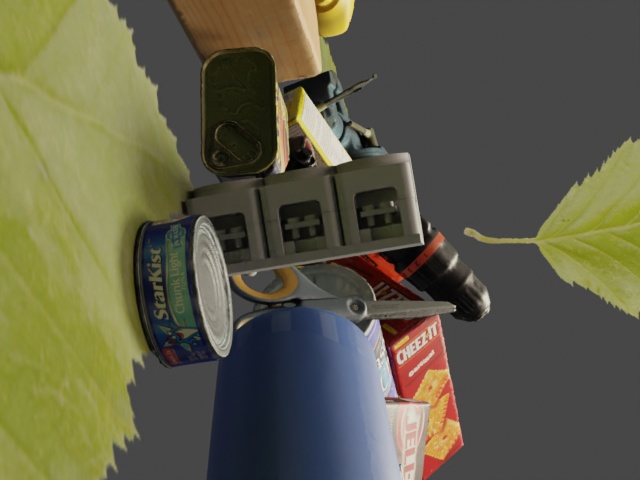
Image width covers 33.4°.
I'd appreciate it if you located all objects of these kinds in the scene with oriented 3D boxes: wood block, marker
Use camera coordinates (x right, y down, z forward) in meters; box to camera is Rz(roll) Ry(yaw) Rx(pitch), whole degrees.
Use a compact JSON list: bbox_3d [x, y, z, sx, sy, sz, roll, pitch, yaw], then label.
[{"bbox_3d":[-0.062,-0.200,0.782,0.206,0.091,0.090,64,19,-68],"label":"wood block"},{"bbox_3d":[-0.034,-0.021,0.805,0.020,0.020,0.121,-90,-156,-52],"label":"marker"}]

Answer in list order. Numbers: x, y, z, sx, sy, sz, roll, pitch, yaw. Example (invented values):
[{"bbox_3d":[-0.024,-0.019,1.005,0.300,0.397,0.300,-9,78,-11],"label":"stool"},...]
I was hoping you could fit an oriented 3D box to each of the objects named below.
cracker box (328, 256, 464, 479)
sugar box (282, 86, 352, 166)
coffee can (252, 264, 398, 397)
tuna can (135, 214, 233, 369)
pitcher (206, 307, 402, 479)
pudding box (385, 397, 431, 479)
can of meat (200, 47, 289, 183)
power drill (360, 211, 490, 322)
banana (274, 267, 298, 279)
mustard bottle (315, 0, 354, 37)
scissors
[{"bbox_3d":[0.055,0.118,1.066,0.164,0.072,0.213,34,-30,40],"label":"cracker box"},{"bbox_3d":[0.008,-0.073,1.151,0.176,0.048,0.093,57,18,-24],"label":"sugar box"},{"bbox_3d":[0.007,0.104,0.905,0.103,0.103,0.140,-92,170,-45],"label":"coffee can"},{"bbox_3d":[-0.076,0.029,0.611,0.086,0.034,0.086,-9,90,-83],"label":"tuna can"},{"bbox_3d":[-0.003,0.162,0.642,0.243,0.145,0.149,-95,-172,-52],"label":"pitcher"},{"bbox_3d":[0.051,0.183,0.860,0.089,0.039,0.113,14,84,-58],"label":"pudding box"},{"bbox_3d":[-0.055,-0.083,0.820,0.084,0.057,0.102,69,18,-71],"label":"can of meat"},{"bbox_3d":[0.077,0.004,1.019,0.184,0.057,0.188,45,-4,-2],"label":"power drill"},{"bbox_3d":[-0.021,-0.010,1.012,0.069,0.037,0.197,30,40,-23],"label":"banana"},{"bbox_3d":[0.004,-0.257,1.086,0.191,0.058,0.096,-80,159,-73],"label":"mustard bottle"},{"bbox_3d":[0.010,0.039,0.825,0.096,0.201,0.016,62,-37,18],"label":"scissors"}]
